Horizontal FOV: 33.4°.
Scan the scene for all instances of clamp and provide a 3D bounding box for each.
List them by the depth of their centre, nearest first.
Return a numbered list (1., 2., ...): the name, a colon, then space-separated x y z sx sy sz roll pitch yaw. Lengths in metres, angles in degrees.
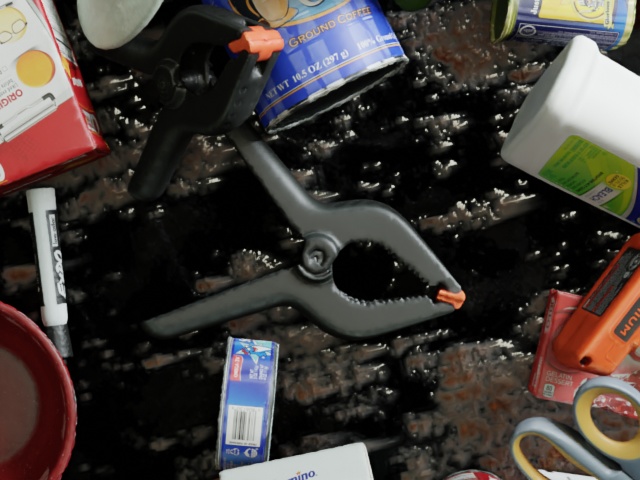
1. clamp: -0.091 -0.107 0.671 0.172 0.039 0.120 -29 87 43
2. clamp: -0.005 0.001 0.713 0.210 0.036 0.164 10 92 1

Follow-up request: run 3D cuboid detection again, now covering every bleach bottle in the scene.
1. bleach bottle: 0.247 -0.031 0.681 0.251 0.103 0.068 28 69 0

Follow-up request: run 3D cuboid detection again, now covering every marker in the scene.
1. marker: -0.183 0.025 0.722 0.020 0.020 0.121 -6 90 0

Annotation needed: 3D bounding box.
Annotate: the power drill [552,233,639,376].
1. power drill: 0.243 0.097 0.677 0.187 0.057 0.184 35 89 -9

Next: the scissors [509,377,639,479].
1. scissors: 0.214 0.152 0.647 0.202 0.016 0.096 27 114 2

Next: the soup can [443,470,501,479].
1. soup can: 0.104 0.190 0.680 0.068 0.102 0.068 0 89 0

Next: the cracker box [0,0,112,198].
1. cracker box: -0.252 -0.128 0.697 0.164 0.072 0.214 -21 91 1

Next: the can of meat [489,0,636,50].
1. can of meat: 0.161 -0.178 0.704 0.084 0.057 0.102 5 90 -2

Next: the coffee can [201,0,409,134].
1. coffee can: -0.020 -0.153 0.680 0.103 0.103 0.140 -27 90 0

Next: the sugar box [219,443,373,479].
1. sugar box: -0.001 0.214 0.670 0.093 0.048 0.176 -12 122 0

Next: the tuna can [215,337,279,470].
1. tuna can: -0.047 0.107 0.689 0.033 0.086 0.086 5 90 -2

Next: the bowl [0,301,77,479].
1. bowl: -0.235 0.113 0.704 0.162 0.055 0.162 0 90 0

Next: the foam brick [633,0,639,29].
1. foam brick: 0.246 -0.172 0.705 0.078 0.053 0.051 -3 90 0

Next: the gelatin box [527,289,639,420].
1. gelatin box: 0.191 0.078 0.716 0.089 0.030 0.073 13 90 -1
